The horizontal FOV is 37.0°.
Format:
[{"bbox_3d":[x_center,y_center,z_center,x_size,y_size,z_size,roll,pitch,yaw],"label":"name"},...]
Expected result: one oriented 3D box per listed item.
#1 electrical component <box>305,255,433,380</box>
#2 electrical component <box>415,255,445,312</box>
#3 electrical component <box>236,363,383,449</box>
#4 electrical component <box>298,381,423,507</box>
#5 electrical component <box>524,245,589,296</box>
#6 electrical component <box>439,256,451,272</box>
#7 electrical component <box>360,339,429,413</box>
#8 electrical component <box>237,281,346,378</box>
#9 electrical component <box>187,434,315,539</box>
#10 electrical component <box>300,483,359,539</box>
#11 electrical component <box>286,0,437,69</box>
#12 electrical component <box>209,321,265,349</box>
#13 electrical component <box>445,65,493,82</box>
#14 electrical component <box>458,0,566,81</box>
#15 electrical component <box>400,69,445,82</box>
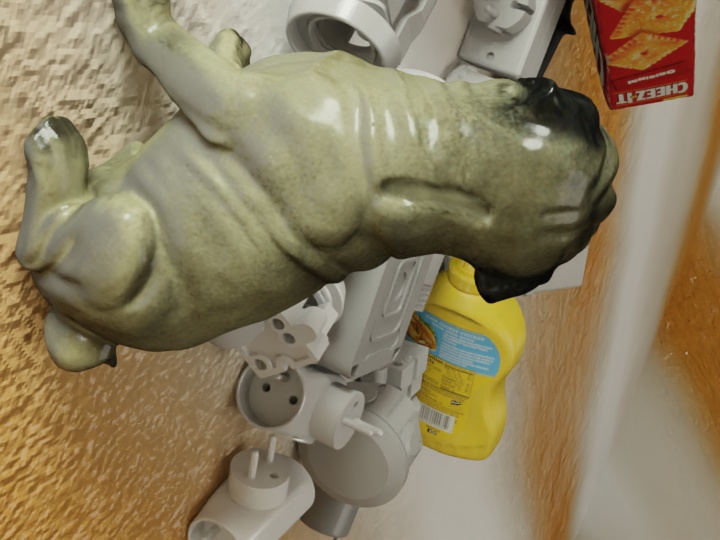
[{"bbox_3d":[0.000,0.000,0.644,0.078,0.057,0.113,-13,124,-64],"label":"electrical component"},{"bbox_3d":[0.034,-0.007,0.738,0.043,0.043,0.081,4,108,-68],"label":"electrical component"},{"bbox_3d":[-0.024,0.083,0.643,0.044,0.079,0.077,-67,159,-1],"label":"electrical component"},{"bbox_3d":[0.002,0.119,0.746,0.051,0.080,0.080,-44,151,-55],"label":"electrical component"},{"bbox_3d":[0.138,-0.044,0.854,0.078,0.057,0.113,85,-3,-53],"label":"electrical component"},{"bbox_3d":[0.085,0.004,0.871,0.045,0.045,0.055,-42,149,-47],"label":"electrical component"},{"bbox_3d":[0.023,0.086,0.810,0.066,0.048,0.055,-34,135,-55],"label":"electrical component"},{"bbox_3d":[-0.037,0.023,0.581,0.048,0.066,0.055,54,41,-20],"label":"electrical component"},{"bbox_3d":[-0.063,0.136,0.656,0.077,0.043,0.079,-36,144,-52],"label":"electrical component"},{"bbox_3d":[-0.016,0.162,0.801,0.078,0.040,0.040,-68,159,5],"label":"electrical component"},{"bbox_3d":[0.000,-0.124,0.509,0.078,0.058,0.057,73,39,-59],"label":"electrical component"},{"bbox_3d":[-0.067,0.012,0.520,0.044,0.044,0.065,-58,163,-20],"label":"electrical component"},{"bbox_3d":[0.085,-0.108,0.726,0.048,0.062,0.048,-50,153,-36],"label":"electrical component"},{"bbox_3d":[0.099,-0.174,0.713,0.076,0.047,0.083,2,110,-65],"label":"electrical component"},{"bbox_3d":[0.006,-0.079,0.579,0.138,0.052,0.073,-44,150,-45],"label":"electrical component"}]
